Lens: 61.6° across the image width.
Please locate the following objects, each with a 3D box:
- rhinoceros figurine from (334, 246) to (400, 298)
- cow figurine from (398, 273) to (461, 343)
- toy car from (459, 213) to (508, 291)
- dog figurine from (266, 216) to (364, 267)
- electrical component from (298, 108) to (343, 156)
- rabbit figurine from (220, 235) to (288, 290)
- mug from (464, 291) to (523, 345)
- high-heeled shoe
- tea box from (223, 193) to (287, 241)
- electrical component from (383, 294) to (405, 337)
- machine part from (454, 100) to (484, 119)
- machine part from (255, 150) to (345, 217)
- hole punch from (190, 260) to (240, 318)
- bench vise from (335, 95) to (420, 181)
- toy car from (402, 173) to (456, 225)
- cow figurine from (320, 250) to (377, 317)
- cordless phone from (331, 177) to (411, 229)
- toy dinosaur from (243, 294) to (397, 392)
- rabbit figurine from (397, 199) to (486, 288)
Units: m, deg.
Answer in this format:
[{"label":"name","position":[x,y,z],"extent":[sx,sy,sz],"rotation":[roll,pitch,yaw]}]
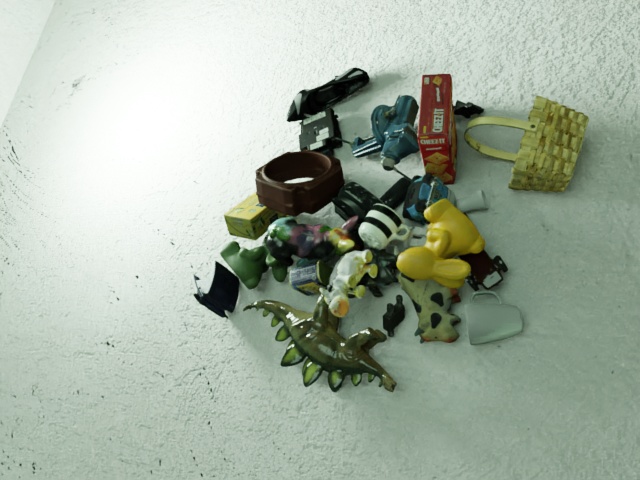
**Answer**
[{"label":"rhinoceros figurine","position":[0.124,0.073,1.264],"extent":[0.190,0.073,0.112],"rotation":[-14,51,26]},{"label":"cow figurine","position":[0.236,0.135,1.158],"extent":[0.127,0.085,0.195],"rotation":[-33,58,5]},{"label":"toy car","position":[0.329,0.027,1.174],"extent":[0.089,0.053,0.202],"rotation":[-36,51,9]},{"label":"dog figurine","position":[-0.003,-0.004,1.296],"extent":[0.219,0.191,0.108],"rotation":[-21,49,46]},{"label":"electrical component","position":[0.000,-0.288,1.508],"extent":[0.115,0.058,0.134],"rotation":[-16,61,25]},{"label":"rabbit figurine","position":[-0.152,0.039,1.406],"extent":[0.170,0.121,0.159],"rotation":[-40,46,-11]},{"label":"mug","position":[0.352,0.157,1.091],"extent":[0.107,0.080,0.109],"rotation":[-6,57,15]},{"label":"high-heeled shoe","position":[0.025,-0.400,1.517],"extent":[0.249,0.086,0.145],"rotation":[-46,40,-14]},{"label":"tea box","position":[-0.164,-0.073,1.440],"extent":[0.098,0.068,0.169],"rotation":[9,34,32]},{"label":"electrical component","position":[0.166,0.169,1.193],"extent":[0.021,0.093,0.063],"rotation":[23,42,36]},{"label":"machine part","position":[0.329,-0.322,1.333],"extent":[0.139,0.084,0.039],"rotation":[8,98,41]},{"label":"machine part","position":[-0.053,-0.155,1.399],"extent":[0.202,0.087,0.201],"rotation":[24,45,34]},{"label":"hole punch","position":[-0.270,0.130,1.423],"extent":[0.092,0.142,0.116],"rotation":[-35,43,7]},{"label":"bench vise","position":[0.160,-0.252,1.364],"extent":[0.241,0.128,0.223],"rotation":[-12,63,48]},{"label":"toy car","position":[0.258,-0.092,1.233],"extent":[0.103,0.161,0.109],"rotation":[17,83,-9]},{"label":"cow figurine","position":[0.050,0.094,1.179],"extent":[0.098,0.068,0.167],"rotation":[2,42,41]},{"label":"cordless phone","position":[0.134,-0.111,1.347],"extent":[0.184,0.088,0.147],"rotation":[-42,52,-8]},{"label":"toy dinosaur","position":[-0.008,0.224,1.245],"extent":[0.472,0.105,0.198],"rotation":[32,89,41]},{"label":"rabbit figurine","position":[0.246,0.028,1.121],"extent":[0.173,0.121,0.162],"rotation":[-34,69,-12]}]
